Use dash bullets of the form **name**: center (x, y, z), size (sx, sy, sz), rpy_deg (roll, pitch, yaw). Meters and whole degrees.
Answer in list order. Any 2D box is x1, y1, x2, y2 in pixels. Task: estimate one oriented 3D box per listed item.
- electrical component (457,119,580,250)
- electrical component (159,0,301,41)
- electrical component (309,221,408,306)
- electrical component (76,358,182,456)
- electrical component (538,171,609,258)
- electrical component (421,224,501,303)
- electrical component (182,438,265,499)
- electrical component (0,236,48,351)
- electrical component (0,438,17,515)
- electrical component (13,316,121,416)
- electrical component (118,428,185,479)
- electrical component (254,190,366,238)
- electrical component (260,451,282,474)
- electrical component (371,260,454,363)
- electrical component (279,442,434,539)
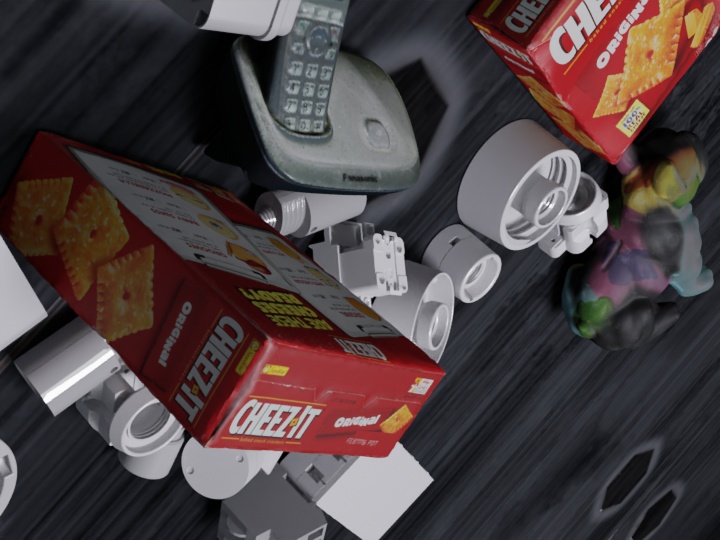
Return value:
- **electrical component**: center (0.143, -0.068, 0.925), size (0.108, 0.060, 0.108), rpy_deg (-30, 142, -28)
- **electrical component**: center (-0.062, -0.185, 0.557), size (0.057, 0.078, 0.113), rpy_deg (-4, 125, -44)
- **electrical component**: center (0.000, 0.000, 0.808), size (0.042, 0.064, 0.081), rpy_deg (6, 76, -51)
- **electrical component**: center (-0.154, 0.089, 0.732), size (0.058, 0.057, 0.078), rpy_deg (-18, 134, -40)
- **electrical component**: center (0.197, -0.056, 1.003), size (0.078, 0.058, 0.057), rpy_deg (-43, 149, -11)
- **electrical component**: center (0.089, -0.004, 0.935), size (0.055, 0.047, 0.055), rpy_deg (-30, 142, -28)
- **electrical component**: center (-0.095, 0.099, 0.771), size (0.074, 0.052, 0.138), rpy_deg (-30, 134, -75)
- **electrical component**: center (-0.218, -0.008, 0.545), size (0.057, 0.078, 0.113), rpy_deg (-40, 145, -21)
- **electrical component**: center (-0.265, 0.119, 0.628), size (0.108, 0.060, 0.108), rpy_deg (-30, 142, -28)
- **electrical component**: center (-0.174, 0.051, 0.685), size (0.081, 0.043, 0.043), rpy_deg (-37, 144, -20)
- **electrical component**: center (-0.146, 0.115, 0.782), size (0.040, 0.040, 0.078), rpy_deg (4, 118, -51)
- **electrical component**: center (-0.040, -0.046, 0.748), size (0.081, 0.043, 0.043), rpy_deg (-23, 138, -35)
- **electrical component**: center (-0.070, 0.129, 0.885), size (0.065, 0.044, 0.044), rpy_deg (-47, 147, -14)
- **electrical component**: center (0.037, 0.042, 0.896), size (0.099, 0.064, 0.099), rpy_deg (-41, 138, -53)
- **electrical component**: center (-0.003, 0.185, 0.997), size (0.089, 0.062, 0.150), rpy_deg (-46, 146, -7)
